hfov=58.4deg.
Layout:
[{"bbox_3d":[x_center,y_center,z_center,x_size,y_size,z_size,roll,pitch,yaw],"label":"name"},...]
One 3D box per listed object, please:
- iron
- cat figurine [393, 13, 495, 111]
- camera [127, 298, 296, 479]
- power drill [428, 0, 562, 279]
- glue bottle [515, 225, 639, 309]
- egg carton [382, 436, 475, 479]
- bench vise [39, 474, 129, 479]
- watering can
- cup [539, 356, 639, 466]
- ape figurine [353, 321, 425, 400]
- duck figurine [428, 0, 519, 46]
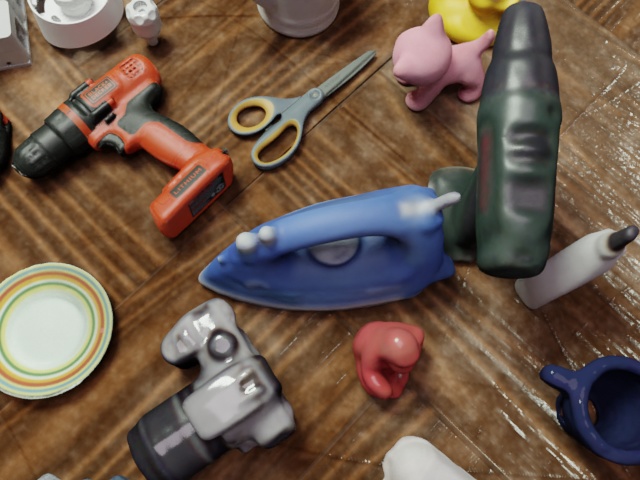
[{"bbox_3d":[0.005,0.002,0.542,0.258,0.141,0.118,-10,73,-6],"label":"iron"},{"bbox_3d":[0.130,-0.199,0.624,0.128,0.118,0.067,-15,74,-7],"label":"cat figurine"},{"bbox_3d":[-0.108,0.144,0.512,0.137,0.101,0.143,-33,77,-12],"label":"camera"},{"bbox_3d":[0.160,-0.067,0.536,0.075,0.208,0.229,3,72,-2],"label":"power drill"},{"bbox_3d":[0.245,0.019,0.532,0.078,0.173,0.037,-31,76,-11],"label":"glue bottle"},{"bbox_3d":[0.106,0.255,0.505,0.150,0.069,0.107,37,74,8],"label":"egg carton"},{"bbox_3d":[-0.141,0.256,0.412,0.207,0.220,0.121,17,72,3],"label":"bench vise"},{"bbox_3d":[-0.027,-0.313,0.611,0.101,0.194,0.173,29,73,6],"label":"watering can"},{"bbox_3d":[0.247,0.152,0.532,0.117,0.095,0.092,26,73,5],"label":"cup"},{"bbox_3d":[0.068,0.107,0.538,0.078,0.092,0.076,-33,77,-12],"label":"ape figurine"},{"bbox_3d":[0.183,-0.282,0.670,0.104,0.086,0.077,21,73,4],"label":"duck figurine"}]
